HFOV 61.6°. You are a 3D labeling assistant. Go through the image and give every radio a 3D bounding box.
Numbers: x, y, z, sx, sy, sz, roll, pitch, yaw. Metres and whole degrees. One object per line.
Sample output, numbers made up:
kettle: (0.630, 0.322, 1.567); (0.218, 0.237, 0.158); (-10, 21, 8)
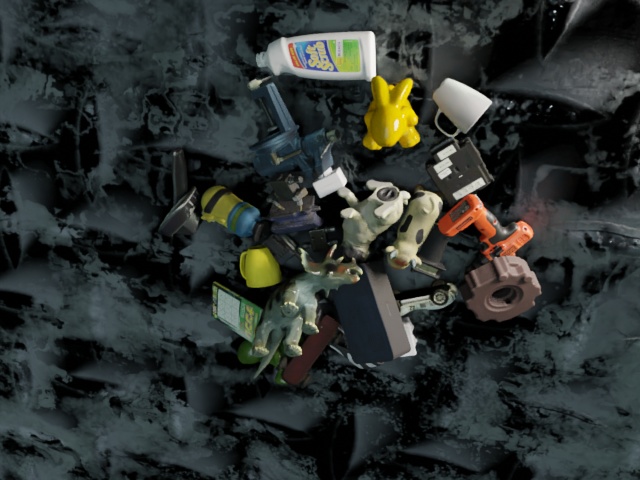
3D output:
radio: (0.113, 0.173, 1.270); (0.131, 0.073, 0.229); (-25, 79, 42)

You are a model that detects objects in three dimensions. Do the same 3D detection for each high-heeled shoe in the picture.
high-heeled shoe: (0.061, 0.227, 1.333); (0.145, 0.086, 0.248); (4, 135, 44)

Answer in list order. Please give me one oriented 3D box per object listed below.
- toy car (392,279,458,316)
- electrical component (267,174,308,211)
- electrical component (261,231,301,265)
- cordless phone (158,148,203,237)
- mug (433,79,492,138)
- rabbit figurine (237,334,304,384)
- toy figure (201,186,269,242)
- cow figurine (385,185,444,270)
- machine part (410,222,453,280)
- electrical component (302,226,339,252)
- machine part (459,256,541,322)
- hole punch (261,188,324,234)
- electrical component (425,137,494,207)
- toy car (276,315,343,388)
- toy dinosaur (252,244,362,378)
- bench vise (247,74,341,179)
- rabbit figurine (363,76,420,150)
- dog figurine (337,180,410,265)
toy car: (0.233, 0.144, 1.297); (0.202, 0.073, 0.056); (-14, 105, 15)
electrical component: (-0.074, -0.104, 1.183); (0.102, 0.045, 0.078); (6, 143, 34)
electrical component: (-0.081, 0.025, 1.308); (0.048, 0.075, 0.119); (-39, 103, 20)
cordless phone: (-0.329, -0.113, 1.254); (0.089, 0.147, 0.184); (2, 116, 2)
mug: (0.283, -0.277, 1.124); (0.107, 0.081, 0.109); (43, 119, 5)
rabbit figurine: (-0.132, 0.287, 1.394); (0.170, 0.121, 0.159); (7, 106, 5)
toy figure: (-0.202, -0.064, 1.276); (0.180, 0.082, 0.089); (26, 94, 22)
cow figurine: (0.211, -0.018, 1.209); (0.085, 0.127, 0.194); (25, 111, 3)
machine part: (0.269, 0.027, 1.266); (0.084, 0.039, 0.138); (20, 116, 11)
electrical component: (-0.003, -0.004, 1.309); (0.094, 0.021, 0.063); (-9, 109, 14)
machine part: (0.415, 0.118, 1.233); (0.179, 0.056, 0.179); (-3, 132, -3)
hole punch: (-0.054, -0.051, 1.254); (0.142, 0.116, 0.092); (-8, 118, 13)
electrical component: (0.298, -0.159, 1.175); (0.115, 0.058, 0.134); (-30, 104, 17)
toy car: (-0.024, 0.269, 1.311); (0.089, 0.053, 0.202); (35, 100, 3)
toy dinosaur: (-0.071, 0.158, 1.265); (0.131, 0.192, 0.404); (30, 131, -17)
bench vise: (-0.076, -0.239, 1.160); (0.224, 0.129, 0.240); (-12, 111, 41)
rabbit figurine: (0.148, -0.250, 1.104); (0.122, 0.173, 0.162); (10, 117, 10)
dog figurine: (0.124, -0.029, 1.236); (0.172, 0.121, 0.190); (-2, 136, 12)
